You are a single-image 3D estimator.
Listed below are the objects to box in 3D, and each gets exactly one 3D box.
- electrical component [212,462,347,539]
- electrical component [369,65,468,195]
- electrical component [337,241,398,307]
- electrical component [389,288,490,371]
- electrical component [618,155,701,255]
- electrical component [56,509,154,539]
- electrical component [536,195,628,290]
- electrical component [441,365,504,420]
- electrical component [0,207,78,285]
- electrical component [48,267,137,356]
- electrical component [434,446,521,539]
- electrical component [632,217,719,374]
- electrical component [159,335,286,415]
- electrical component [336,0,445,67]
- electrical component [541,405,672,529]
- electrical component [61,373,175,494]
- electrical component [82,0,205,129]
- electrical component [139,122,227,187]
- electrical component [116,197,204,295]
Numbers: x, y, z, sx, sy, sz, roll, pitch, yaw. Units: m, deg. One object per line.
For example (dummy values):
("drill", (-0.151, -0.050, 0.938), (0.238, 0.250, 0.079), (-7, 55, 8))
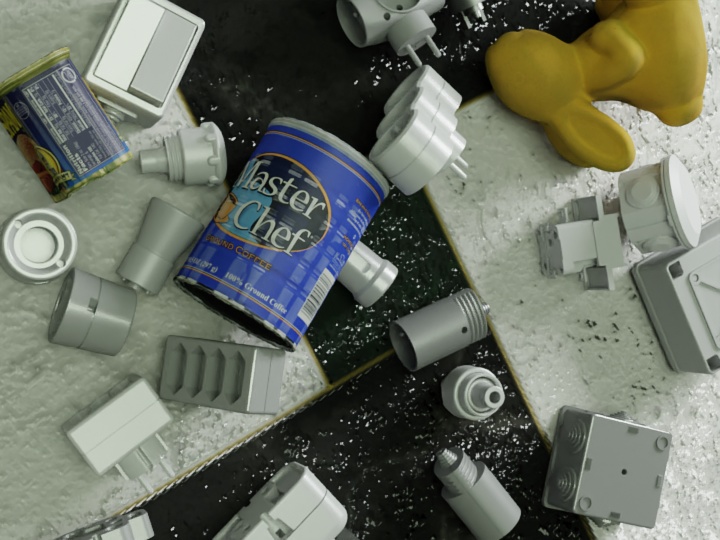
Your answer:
("electrical component", (-0.059, 0.200, 0.807), (0.095, 0.054, 0.059), (-45, 104, -16))
("electrical component", (0.056, -0.098, 0.826), (0.074, 0.138, 0.052), (41, 120, -16))
("electrical component", (0.000, 0.000, 0.843), (0.046, 0.040, 0.040), (41, 76, -9))
("electrical component", (0.069, 0.046, 0.865), (0.081, 0.043, 0.043), (-23, 97, -20))
("electrical component", (0.256, -0.054, 0.915), (0.080, 0.051, 0.080), (34, 49, -51))
("electrical component", (-0.181, 0.211, 0.760), (0.078, 0.058, 0.057), (-18, 92, -21))
("electrical component", (0.186, -0.020, 0.912), (0.064, 0.042, 0.081), (-10, 92, -17))
("electrical component", (0.094, 0.099, 0.863), (0.043, 0.062, 0.043), (0, 89, -20))
("electrical component", (-0.226, -0.017, 0.753), (0.055, 0.047, 0.055), (0, 89, -21))
("electrical component", (-0.189, 0.031, 0.762), (0.047, 0.055, 0.055), (19, 82, -23))
("electrical component", (0.089, 0.176, 0.870), (0.043, 0.043, 0.081), (-42, 103, -17))
("electrical component", (0.312, 0.021, 0.951), (0.109, 0.056, 0.108), (-27, 98, -19))
("electrical component", (-0.090, 0.078, 0.793), (0.076, 0.083, 0.047), (14, 82, -58))
("electrical component", (0.034, -0.197, 0.851), (0.077, 0.044, 0.079), (-30, 82, -19))
("electrical component", (0.211, 0.168, 0.913), (0.100, 0.048, 0.099), (15, 83, -20))
("electrical component", (-0.164, 0.125, 0.773), (0.066, 0.047, 0.076), (-37, 101, -18))
("electrical component", (-0.160, -0.147, 0.773), (0.062, 0.061, 0.096), (26, 80, -18))
("electrical component", (-0.131, -0.083, 0.792), (0.062, 0.048, 0.048), (-8, 92, -14))
("electrical component", (-0.149, -0.015, 0.786), (0.044, 0.044, 0.065), (31, 83, -17))
